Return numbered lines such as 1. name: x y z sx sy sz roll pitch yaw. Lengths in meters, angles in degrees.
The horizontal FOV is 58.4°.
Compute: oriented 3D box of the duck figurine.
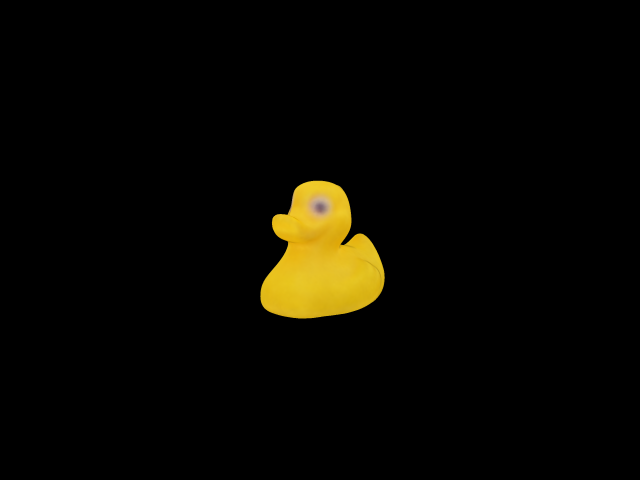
1. duck figurine: 0.004 0.001 0.400 0.077 0.086 0.105 7 11 39
